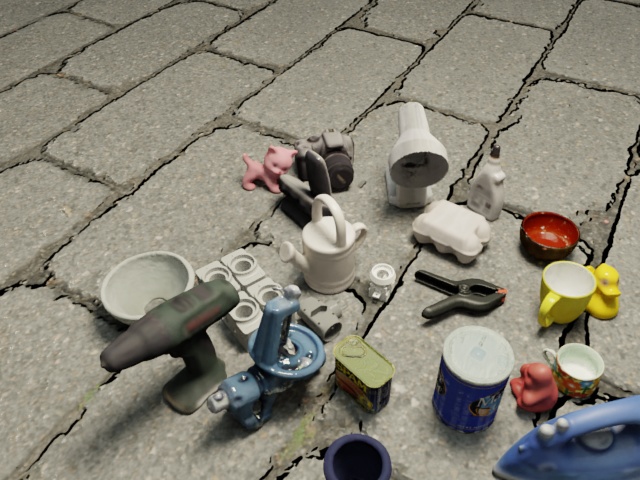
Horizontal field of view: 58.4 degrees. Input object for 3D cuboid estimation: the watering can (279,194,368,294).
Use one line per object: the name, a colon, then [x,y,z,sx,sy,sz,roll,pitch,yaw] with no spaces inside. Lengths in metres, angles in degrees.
watering can: [0.011,0.005,1.057,0.100,0.194,0.173,27,51,27]

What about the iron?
iron: [0.377,0.274,0.803,0.258,0.141,0.118,-9,44,-7]

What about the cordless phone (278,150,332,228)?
cordless phone: [-0.025,-0.126,1.202,0.094,0.185,0.147,-33,52,-29]

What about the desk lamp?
desk lamp: [0.195,-0.169,1.221,0.118,0.214,0.203,-2,44,0]

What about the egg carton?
egg carton: [0.269,-0.019,1.166,0.150,0.069,0.107,27,50,26]

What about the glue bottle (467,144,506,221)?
glue bottle: [0.356,-0.125,1.200,0.037,0.173,0.078,-29,50,-25]

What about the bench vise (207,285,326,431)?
bench vise: [-0.070,0.179,0.857,0.121,0.220,0.208,21,48,22]

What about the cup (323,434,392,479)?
cup: [0.058,0.336,0.780,0.092,0.095,0.117,-25,48,-23]

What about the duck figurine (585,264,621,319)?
duck figurine: [0.512,0.080,1.044,0.077,0.086,0.104,-6,44,-4]

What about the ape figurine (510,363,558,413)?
ape figurine: [0.336,0.224,0.893,0.076,0.092,0.078,26,50,26]

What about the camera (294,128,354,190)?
camera: [0.018,-0.186,1.324,0.143,0.101,0.136,-9,44,-7]

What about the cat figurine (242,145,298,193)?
cat figurine: [-0.116,-0.173,1.302,0.127,0.118,0.067,5,44,7]

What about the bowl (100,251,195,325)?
bowl: [-0.308,0.102,1.049,0.167,0.075,0.167,-1,44,1]

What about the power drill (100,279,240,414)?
power drill: [-0.212,0.170,0.879,0.075,0.209,0.230,27,51,27]
